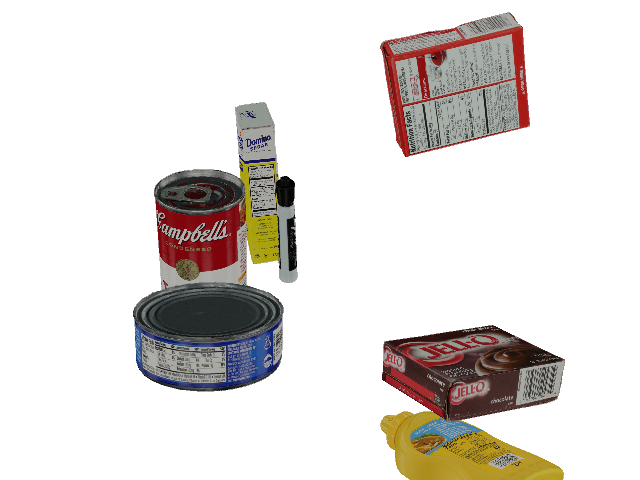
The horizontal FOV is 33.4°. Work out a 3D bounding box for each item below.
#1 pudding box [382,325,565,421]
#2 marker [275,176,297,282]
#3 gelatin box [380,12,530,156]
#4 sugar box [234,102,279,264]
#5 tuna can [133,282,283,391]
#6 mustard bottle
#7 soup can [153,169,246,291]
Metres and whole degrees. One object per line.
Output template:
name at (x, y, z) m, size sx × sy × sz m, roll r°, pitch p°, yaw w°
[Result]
pudding box at (0.118, 0.101, 0.832) m, size 0.113 × 0.039 × 0.090 m, roll -3°, pitch 16°, yaw -30°
marker at (-0.033, -0.010, 1.047) m, size 0.020 × 0.121 × 0.020 m, roll 0°, pitch 37°, yaw 0°
gelatin box at (0.089, -0.101, 0.696) m, size 0.089 × 0.073 × 0.030 m, roll -14°, pitch 34°, yaw -1°
sugar box at (-0.075, -0.070, 1.299) m, size 0.048 × 0.176 × 0.093 m, roll -9°, pitch 25°, yaw -6°
tuna can at (-0.064, 0.054, 0.614) m, size 0.086 × 0.034 × 0.086 m, roll 1°, pitch 18°, yaw 0°
mustard bottle at (0.129, 0.209, 1.020) m, size 0.096 × 0.058 × 0.192 m, roll -15°, pitch 24°, yaw -38°
soup can at (-0.090, 0.005, 0.814) m, size 0.068 × 0.102 × 0.068 m, roll 1°, pitch 30°, yaw -1°
